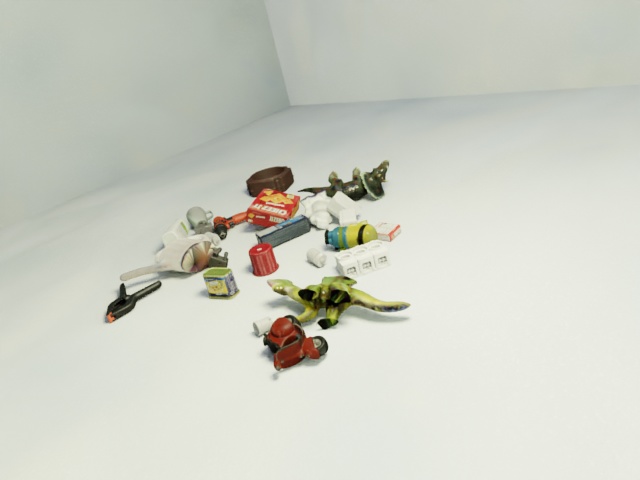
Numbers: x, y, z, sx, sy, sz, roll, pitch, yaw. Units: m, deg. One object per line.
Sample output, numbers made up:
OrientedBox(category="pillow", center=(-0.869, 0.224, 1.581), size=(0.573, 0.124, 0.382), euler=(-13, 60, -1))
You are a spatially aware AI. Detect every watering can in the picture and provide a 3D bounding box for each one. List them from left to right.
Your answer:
OrientedBox(category="watering can", center=(-0.519, 0.071, 1.844), size=(0.224, 0.102, 0.353), euler=(7, 31, 38))

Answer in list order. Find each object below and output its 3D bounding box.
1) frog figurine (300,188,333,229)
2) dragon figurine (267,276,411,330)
OrientedBox(category="frog figurine", center=(0.006, -0.099, 1.973), size=(0.138, 0.120, 0.162), euler=(-13, 58, -20))
OrientedBox(category="dragon figurine", center=(0.045, 0.141, 1.420), size=(0.410, 0.120, 0.246), euler=(0, 19, 11))
